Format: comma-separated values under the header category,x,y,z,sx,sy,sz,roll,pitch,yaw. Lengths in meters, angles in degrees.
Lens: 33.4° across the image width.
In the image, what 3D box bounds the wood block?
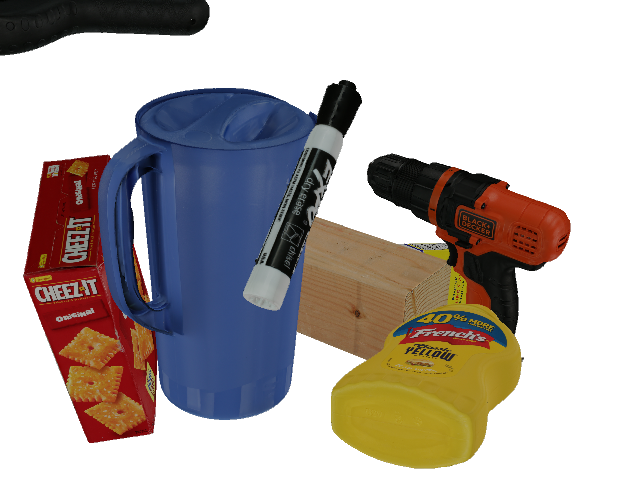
category,x,y,z,sx,sy,sz,roll,pitch,yaw
wood block,0.017,0.045,1.078,0.206,0.091,0.090,20,31,30

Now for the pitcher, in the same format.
category,x,y,z,sx,sy,sz,roll,pitch,yaw
pitcher,-0.080,0.015,0.816,0.149,0.243,0.145,3,26,0

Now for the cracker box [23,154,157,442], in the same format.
category,x,y,z,sx,sy,sz,roll,pitch,yaw
cracker box,-0.204,0.054,0.984,0.072,0.214,0.164,-8,40,-1

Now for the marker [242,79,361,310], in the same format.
category,x,y,z,sx,sy,sz,roll,pitch,yaw
marker,-0.007,-0.024,0.512,0.020,0.121,0.020,19,-19,7

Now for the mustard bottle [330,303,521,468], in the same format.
category,x,y,z,sx,sy,sz,roll,pitch,yaw
mustard bottle,0.086,0.088,0.737,0.096,0.058,0.191,6,19,24

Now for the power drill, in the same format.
category,x,y,z,sx,sy,sz,roll,pitch,yaw
power drill,0.115,0.027,0.922,0.185,0.188,0.057,24,39,30

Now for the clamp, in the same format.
category,x,y,z,sx,sy,sz,roll,pitch,yaw
clamp,-0.165,-0.145,0.632,0.171,0.039,0.120,-11,31,-29

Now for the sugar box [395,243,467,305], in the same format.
category,x,y,z,sx,sy,sz,roll,pitch,yaw
sugar box,0.139,0.050,1.245,0.175,0.093,0.048,-3,14,-34
